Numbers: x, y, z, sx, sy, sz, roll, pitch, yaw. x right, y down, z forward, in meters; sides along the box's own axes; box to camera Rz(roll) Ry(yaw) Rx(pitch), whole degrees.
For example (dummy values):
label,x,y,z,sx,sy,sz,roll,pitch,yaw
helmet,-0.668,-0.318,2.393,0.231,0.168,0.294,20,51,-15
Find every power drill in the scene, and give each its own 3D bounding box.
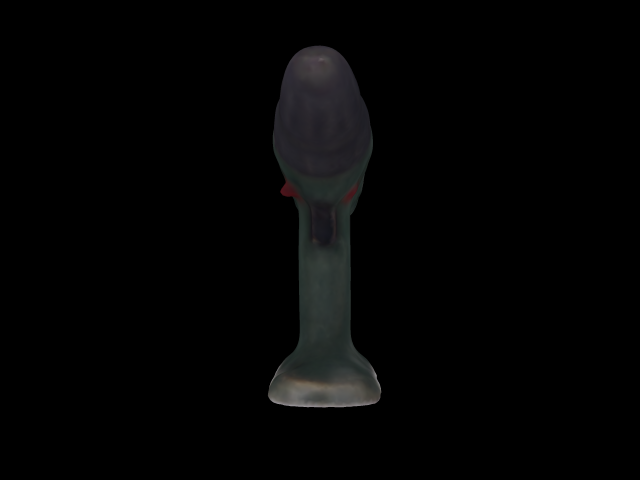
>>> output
label,x,y,z,sx,sy,sz,roll,pitch,yaw
power drill,0.004,0.001,0.400,0.075,0.208,0.229,0,0,0
